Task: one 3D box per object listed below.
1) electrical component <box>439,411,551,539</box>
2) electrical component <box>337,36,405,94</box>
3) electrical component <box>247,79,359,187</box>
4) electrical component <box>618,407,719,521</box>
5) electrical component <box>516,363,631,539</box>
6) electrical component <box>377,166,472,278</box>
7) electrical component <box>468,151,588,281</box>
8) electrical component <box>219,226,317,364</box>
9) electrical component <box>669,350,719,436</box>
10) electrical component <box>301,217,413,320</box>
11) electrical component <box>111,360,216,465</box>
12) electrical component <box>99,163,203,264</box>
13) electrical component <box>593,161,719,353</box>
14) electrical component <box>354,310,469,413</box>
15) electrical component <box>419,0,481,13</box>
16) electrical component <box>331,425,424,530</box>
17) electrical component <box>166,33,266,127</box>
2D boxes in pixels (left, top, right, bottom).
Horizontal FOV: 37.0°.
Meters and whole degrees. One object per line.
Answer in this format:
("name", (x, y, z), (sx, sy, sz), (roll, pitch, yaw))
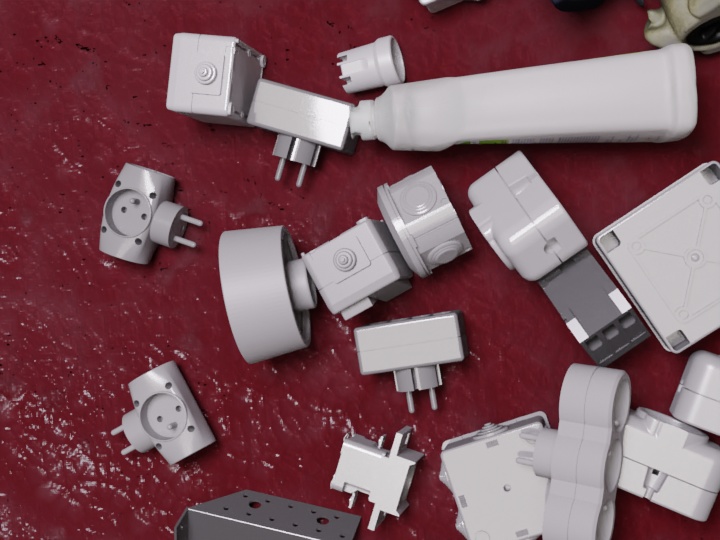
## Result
("electrical component", (0.117, 0.168, 0.847), (0.100, 0.048, 0.099), (-19, 86, 10))
("electrical component", (0.009, -0.164, 0.870), (0.046, 0.040, 0.040), (-11, 89, 17))
("electrical component", (-0.049, -0.106, 0.877), (0.083, 0.047, 0.075), (17, 94, 10))
("electrical component", (0.229, 0.143, 0.823), (0.095, 0.054, 0.059), (22, 95, 10))
("electrical component", (0.151, 0.137, 0.792), (0.074, 0.052, 0.138), (7, 86, 29))
("electrical component", (0.050, -0.038, 0.844), (0.051, 0.080, 0.080), (-27, 86, 5))
("electrical component", (0.123, -0.039, 0.821), (0.059, 0.095, 0.053), (-36, 126, 10))
("electrical component", (-0.068, 0.016, 0.855), (0.060, 0.108, 0.108), (-12, 89, 5))
("electrical component", (0.291, 0.098, 0.811), (0.095, 0.054, 0.059), (20, 94, 10))
("electrical component", (0.000, 0.000, 0.844), (0.062, 0.096, 0.061), (-29, 86, 10))
("electrical component", (-0.173, 0.128, 0.906), (0.079, 0.044, 0.077), (-29, 85, 10))
("electrical component", (-0.171, -0.042, 0.903), (0.079, 0.044, 0.077), (19, 94, 10))
("electrical component", (0.251, -0.009, 0.816), (0.109, 0.056, 0.108), (-34, 84, 9))
("electrical component", (0.045, 0.076, 0.862), (0.083, 0.047, 0.075), (-9, 89, 11))
("electrical component", (0.077, -0.261, 0.850), (0.100, 0.048, 0.099), (-21, 87, 11))
("electrical component", (0.013, 0.163, 0.872), (0.064, 0.042, 0.081), (18, 93, 12))
("electrical component", (-0.120, -0.153, 0.865), (0.061, 0.096, 0.061), (7, 92, 11))
